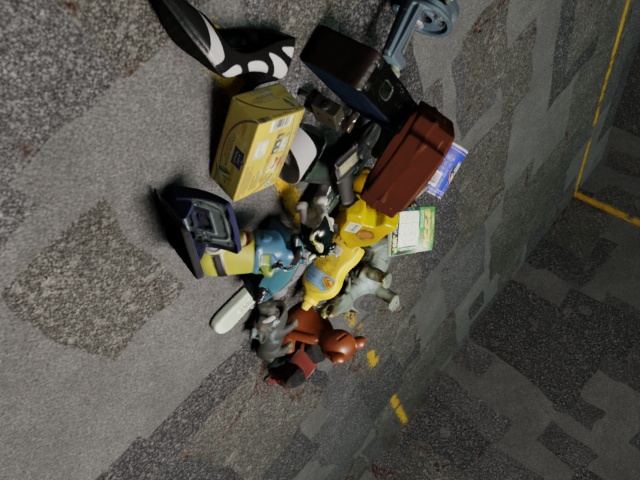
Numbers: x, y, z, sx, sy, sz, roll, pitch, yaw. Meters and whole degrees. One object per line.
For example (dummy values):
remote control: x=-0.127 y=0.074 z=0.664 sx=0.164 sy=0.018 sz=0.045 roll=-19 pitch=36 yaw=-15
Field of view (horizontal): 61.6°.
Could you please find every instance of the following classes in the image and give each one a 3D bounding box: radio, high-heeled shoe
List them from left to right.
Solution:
high-heeled shoe: x=-0.110 y=-0.283 z=0.722 sx=0.145 sy=0.086 sz=0.248 roll=-52 pitch=157 yaw=-5
radio: x=0.079 y=-0.276 z=0.956 sx=0.073 sy=0.131 sz=0.229 roll=-59 pitch=150 yaw=7

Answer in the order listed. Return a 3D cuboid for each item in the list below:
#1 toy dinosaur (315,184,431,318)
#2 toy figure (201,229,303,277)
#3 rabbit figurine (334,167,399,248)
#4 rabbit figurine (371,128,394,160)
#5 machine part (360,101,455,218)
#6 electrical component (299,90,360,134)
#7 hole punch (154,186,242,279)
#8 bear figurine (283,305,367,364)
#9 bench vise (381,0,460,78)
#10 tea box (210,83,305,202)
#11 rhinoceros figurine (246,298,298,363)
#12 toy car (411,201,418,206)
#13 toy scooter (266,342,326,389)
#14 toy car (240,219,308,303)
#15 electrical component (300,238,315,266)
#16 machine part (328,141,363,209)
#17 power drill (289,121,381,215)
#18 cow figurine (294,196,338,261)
toy dinosaur: x=0.131 y=0.035 z=1.324 sx=0.131 sy=0.192 sz=0.405 roll=45 pitch=66 yaw=-48
toy figure: x=-0.125 y=0.024 z=0.930 sx=0.180 sy=0.082 sz=0.089 roll=4 pitch=105 yaw=-16
rabbit figurine: x=0.097 y=-0.074 z=1.181 sx=0.162 sy=0.122 sz=0.173 roll=113 pitch=-19 yaw=-60
rabbit figurine: x=0.191 y=-0.183 z=1.232 sx=0.159 sy=0.121 sz=0.170 roll=-56 pitch=143 yaw=-49
machine part: x=0.170 y=-0.154 z=1.034 sx=0.201 sy=0.087 sz=0.201 roll=-53 pitch=-174 yaw=27
electrical component: x=0.017 y=-0.231 z=0.950 sx=0.045 sy=0.102 sz=0.078 roll=-56 pitch=160 yaw=-8
hole punch: x=-0.187 y=-0.021 z=0.825 sx=0.092 sy=0.116 sz=0.142 roll=-34 pitch=142 yaw=-22
bear figurine: x=0.006 y=0.241 z=1.287 sx=0.120 sy=0.196 sz=0.131 roll=-35 pitch=145 yaw=-38
bench vise: x=0.168 y=-0.413 z=0.967 sx=0.223 sy=0.129 sz=0.240 roll=23 pitch=92 yaw=-61
tea box: x=-0.100 y=-0.149 z=0.834 sx=0.098 sy=0.068 sz=0.169 roll=-28 pitch=160 yaw=-40
rhinoceros figurine: x=-0.113 y=0.194 z=1.201 sx=0.112 sy=0.073 sz=0.190 roll=-23 pitch=140 yaw=-28
toy car: x=0.200 y=-0.114 z=1.371 sx=0.089 sy=0.053 sz=0.201 roll=-44 pitch=144 yaw=-18
toy scooter: x=-0.067 y=0.321 z=1.364 sx=0.135 sy=0.075 sz=0.184 roll=-30 pitch=-172 yaw=36
toy car: x=-0.078 y=0.048 z=1.052 sx=0.103 sy=0.109 sz=0.161 roll=12 pitch=113 yaw=-44
electrical component: x=-0.061 y=0.038 z=1.141 sx=0.119 sy=0.048 sz=0.074 roll=-27 pitch=139 yaw=-43
machine part: x=0.051 y=-0.117 z=1.022 sx=0.084 sy=0.039 sz=0.138 roll=-52 pitch=153 yaw=-24
power drill: x=0.018 y=-0.159 z=1.046 sx=0.232 sy=0.086 sz=0.207 roll=-58 pitch=158 yaw=9
cow figurine: x=0.000 y=-0.003 z=1.051 sx=0.068 sy=0.098 sz=0.167 roll=-13 pitch=148 yaw=3
